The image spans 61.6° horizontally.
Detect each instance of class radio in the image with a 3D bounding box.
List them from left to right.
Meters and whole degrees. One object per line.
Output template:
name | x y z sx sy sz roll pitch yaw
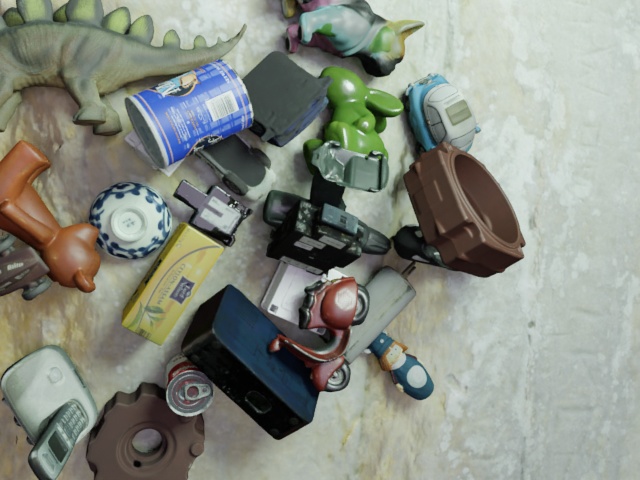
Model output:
radio | -0.099 0.190 0.830 0.073 0.131 0.229 -37 106 22

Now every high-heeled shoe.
high-heeled shoe | 0.234 0.016 0.922 0.249 0.145 0.086 8 93 -16

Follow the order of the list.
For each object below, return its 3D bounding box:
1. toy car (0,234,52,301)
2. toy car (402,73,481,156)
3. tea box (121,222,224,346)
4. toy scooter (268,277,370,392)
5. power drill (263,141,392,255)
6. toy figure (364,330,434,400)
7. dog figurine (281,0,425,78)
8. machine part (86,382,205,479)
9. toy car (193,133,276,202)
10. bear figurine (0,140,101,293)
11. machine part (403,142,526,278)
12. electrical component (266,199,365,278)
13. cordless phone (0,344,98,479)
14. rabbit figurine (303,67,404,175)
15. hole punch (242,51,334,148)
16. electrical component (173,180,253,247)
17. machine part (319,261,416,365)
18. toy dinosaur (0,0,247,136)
toy car | -0.447 0.057 0.710 0.202 0.053 0.089 -16 114 21
toy car | 0.218 -0.208 0.922 0.109 0.103 0.161 -27 104 -15
tea box | -0.223 0.061 0.806 0.068 0.098 0.169 35 82 -18
toy scooter | -0.004 0.136 0.827 0.135 0.075 0.183 17 83 -16
power drill | 0.036 -0.056 0.835 0.232 0.207 0.086 14 63 -10
toy figure | 0.143 0.219 0.958 0.154 0.058 0.064 48 42 -14
dog figurine | 0.054 -0.360 0.858 0.219 0.108 0.191 -6 94 -22
machine part | -0.269 0.314 0.834 0.179 0.056 0.179 -1 95 -16
toy car | -0.155 -0.144 0.832 0.201 0.056 0.073 43 75 -13
bear figurine | -0.367 -0.025 0.743 0.195 0.120 0.132 41 78 -18
machine part | 0.241 -0.049 0.881 0.201 0.087 0.201 18 48 -43
electrical component | -0.002 -0.002 0.801 0.115 0.134 0.058 21 58 -23
cordless phone | -0.379 0.236 0.725 0.089 0.184 0.146 -26 102 -10
rabbit figurine | 0.054 -0.201 0.866 0.159 0.121 0.170 -6 82 -21
hole punch | -0.057 -0.203 0.822 0.142 0.092 0.116 -44 71 -11
electrical component | -0.173 -0.047 0.838 0.119 0.048 0.075 30 84 -17
machine part | 0.082 0.127 0.919 0.243 0.079 0.079 -46 106 -9
toy dinosaur | -0.330 -0.249 0.745 0.471 0.105 0.198 -4 92 -22
